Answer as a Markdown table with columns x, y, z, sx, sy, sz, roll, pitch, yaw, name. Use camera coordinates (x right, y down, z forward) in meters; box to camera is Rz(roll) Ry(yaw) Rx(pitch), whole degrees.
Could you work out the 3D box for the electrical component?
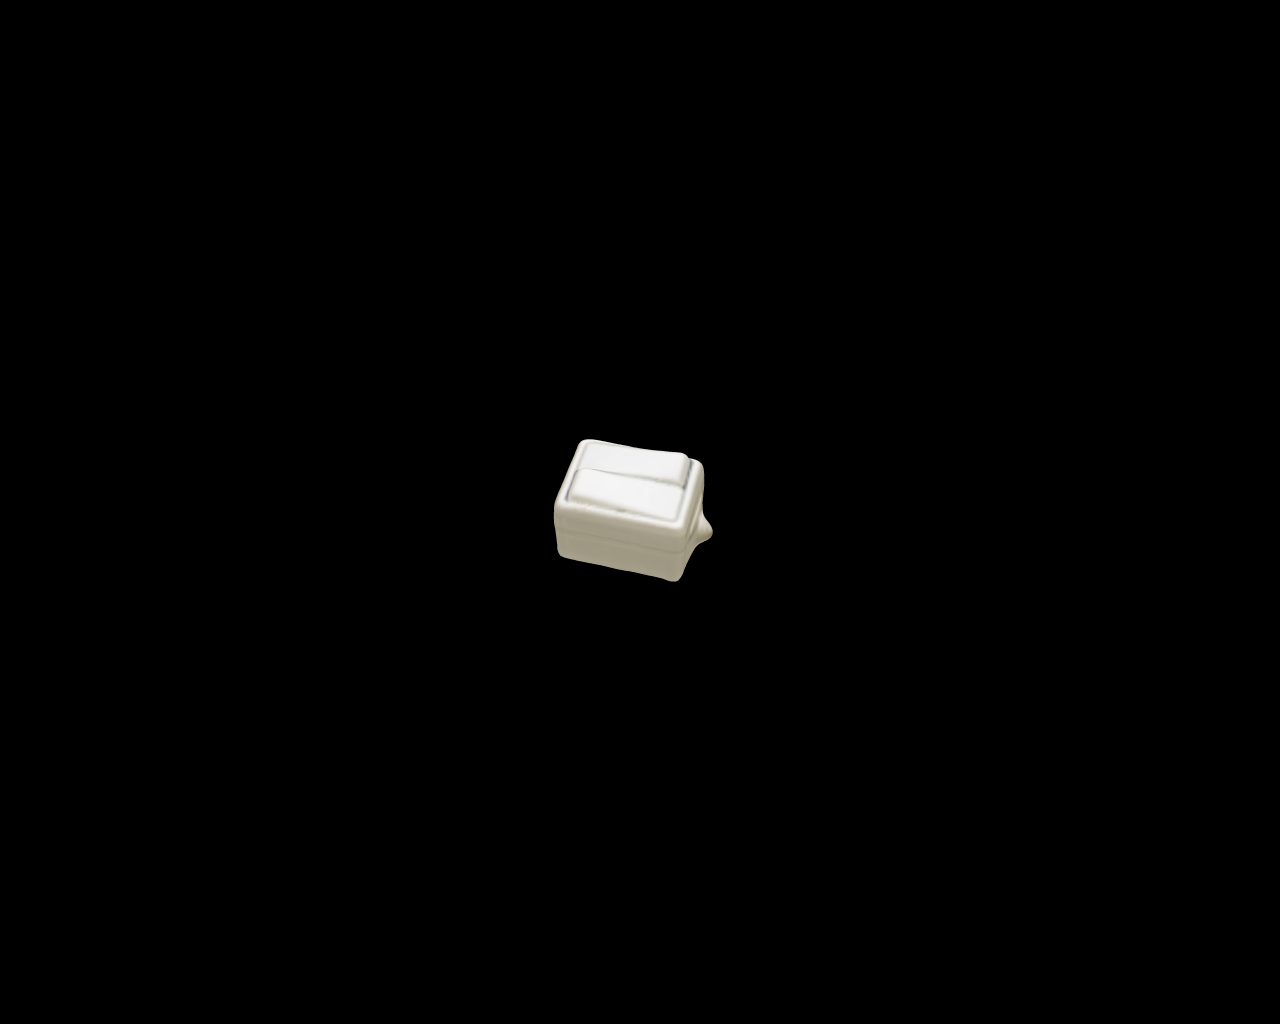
| x | y | z | sx | sy | sz | roll | pitch | yaw | name |
| --- | --- | --- | --- | --- | --- | --- | --- | --- | --- |
| 0.001 | -0.003 | 0.650 | 0.096 | 0.062 | 0.061 | 12 | -39 | 10 | electrical component |
